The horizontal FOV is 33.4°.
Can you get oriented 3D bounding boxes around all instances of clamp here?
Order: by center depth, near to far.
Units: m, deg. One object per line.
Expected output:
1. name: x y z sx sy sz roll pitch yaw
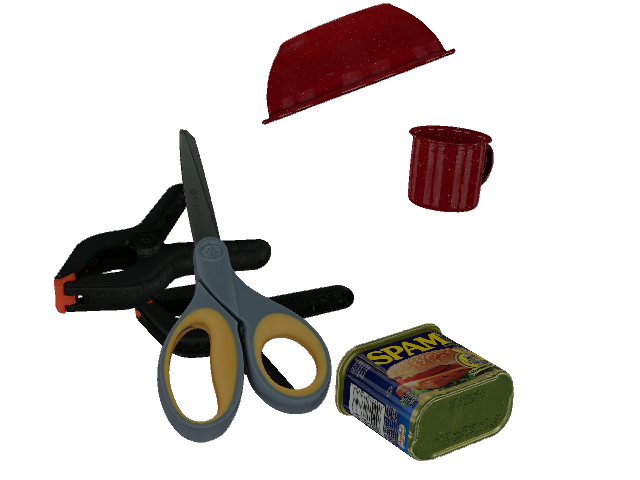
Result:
1. clamp: -0.139 0.006 0.846 0.171 0.039 0.120 -17 36 -31
2. clamp: -0.085 0.088 1.015 0.210 0.036 0.164 6 37 11

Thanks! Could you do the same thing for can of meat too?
1. can of meat: 0.076 0.109 0.767 0.101 0.057 0.084 -13 27 -34

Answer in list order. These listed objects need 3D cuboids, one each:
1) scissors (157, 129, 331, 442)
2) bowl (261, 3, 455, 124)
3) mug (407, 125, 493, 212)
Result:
1. scissors: -0.040 0.017 0.573 0.096 0.201 0.016 6 -39 -4
2. bowl: 0.020 -0.144 0.837 0.162 0.055 0.162 -21 6 2
3. mug: 0.152 -0.082 1.217 0.117 0.081 0.093 -10 23 -39
